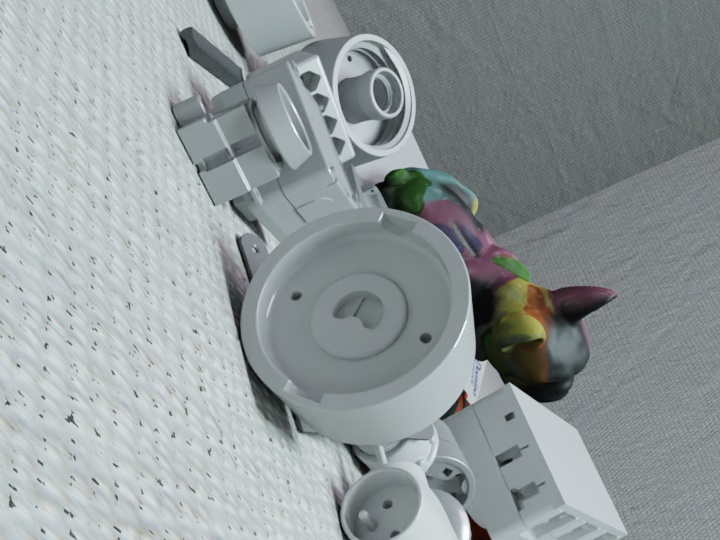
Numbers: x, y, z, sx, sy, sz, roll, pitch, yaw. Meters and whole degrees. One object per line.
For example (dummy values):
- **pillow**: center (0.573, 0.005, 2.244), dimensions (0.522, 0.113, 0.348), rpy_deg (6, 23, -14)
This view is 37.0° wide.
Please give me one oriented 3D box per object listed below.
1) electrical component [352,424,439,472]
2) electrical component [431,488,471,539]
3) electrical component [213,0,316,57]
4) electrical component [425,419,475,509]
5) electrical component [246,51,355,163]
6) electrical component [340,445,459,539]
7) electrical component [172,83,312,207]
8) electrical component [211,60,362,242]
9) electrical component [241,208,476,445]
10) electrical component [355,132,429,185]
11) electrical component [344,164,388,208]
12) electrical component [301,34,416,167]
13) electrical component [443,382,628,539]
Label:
- **electrical component**: center (0.013, 0.093, 0.622), dimensions (0.062, 0.048, 0.048), rpy_deg (51, 15, -41)
- **electrical component**: center (0.042, 0.156, 0.626), dimensions (0.062, 0.048, 0.048), rpy_deg (67, 2, -65)
- **electrical component**: center (-0.086, -0.223, 0.861), dimensions (0.108, 0.060, 0.108), rpy_deg (-24, 90, -83)
- **electrical component**: center (0.039, 0.123, 0.669), dimensions (0.055, 0.055, 0.047), rpy_deg (62, 4, -30)
- **electrical component**: center (-0.052, -0.118, 0.811), dimensions (0.076, 0.047, 0.083), rpy_deg (32, -33, 59)
- **electrical component**: center (0.021, 0.127, 0.562), dimensions (0.079, 0.043, 0.077), rpy_deg (-106, 170, -48)
- **electrical component**: center (-0.059, -0.068, 0.567), dimensions (0.048, 0.055, 0.066), rpy_deg (-90, 155, -73)
- **electrical component**: center (-0.048, -0.072, 0.632), dimensions (0.061, 0.061, 0.096), rpy_deg (50, 17, -65)
- **electrical component**: center (0.004, 0.031, 0.513), dimensions (0.060, 0.108, 0.108), rpy_deg (66, 4, -54)
- **electrical component**: center (-0.006, -0.111, 0.950), dimensions (0.089, 0.062, 0.150), rpy_deg (-46, 119, -39)
- **electrical component**: center (0.000, 0.000, 0.752), dimensions (0.150, 0.062, 0.089), rpy_deg (-102, 166, -60)
- **electrical component**: center (0.000, -0.138, 0.867), dimensions (0.108, 0.060, 0.108), rpy_deg (6, 82, -46)
- **electrical component**: center (0.121, 0.148, 0.749), dimensions (0.150, 0.062, 0.089), rpy_deg (35, 28, -55)
